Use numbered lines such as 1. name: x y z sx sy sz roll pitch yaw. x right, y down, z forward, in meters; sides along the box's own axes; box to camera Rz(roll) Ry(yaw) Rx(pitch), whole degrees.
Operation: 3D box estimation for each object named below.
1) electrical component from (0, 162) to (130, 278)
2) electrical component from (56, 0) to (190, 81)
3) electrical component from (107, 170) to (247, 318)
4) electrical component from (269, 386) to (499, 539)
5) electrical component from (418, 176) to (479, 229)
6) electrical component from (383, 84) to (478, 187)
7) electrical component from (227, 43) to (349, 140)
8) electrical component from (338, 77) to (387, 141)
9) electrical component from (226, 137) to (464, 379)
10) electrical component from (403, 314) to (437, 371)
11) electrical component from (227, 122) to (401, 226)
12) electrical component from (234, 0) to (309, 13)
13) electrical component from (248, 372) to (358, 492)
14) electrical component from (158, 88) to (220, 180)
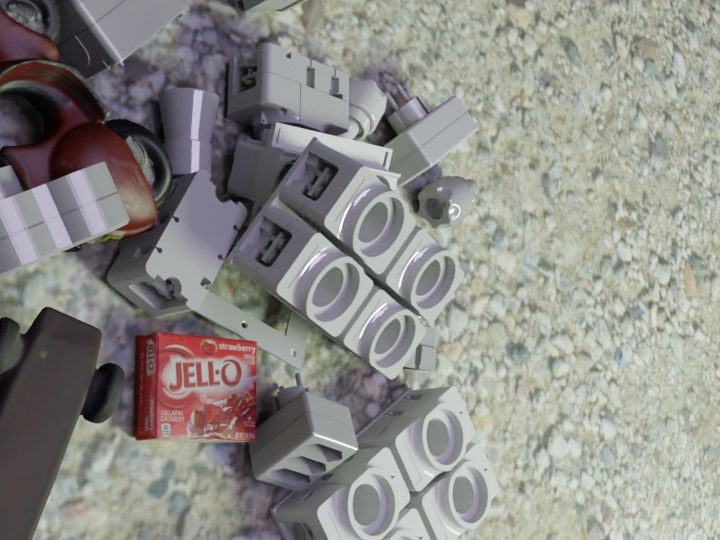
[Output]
1. electrical component: -0.204 -0.035 0.597 0.138 0.052 0.073 -27 100 -31
2. electrical component: -0.169 -0.179 0.732 0.061 0.062 0.096 55 49 -21
3. electrical component: -0.128 -0.017 0.743 0.050 0.056 0.089 43 54 -30
4. electrical component: 0.029 0.182 0.855 0.186 0.060 0.105 -35 106 -43
5. electrical component: 0.084 -0.065 0.974 0.062 0.043 0.043 -31 103 -45
6. electrical component: 0.049 -0.130 0.952 0.075 0.047 0.083 54 48 -5
7. electrical component: -0.056 -0.132 0.844 0.089 0.050 0.055 13 72 -43
8. electrical component: -0.006 -0.127 0.897 0.043 0.043 0.062 46 53 -29
9. electrical component: 0.000 0.000 0.796 0.105 0.060 0.186 -55 144 -5
10. electrical component: 0.037 0.054 0.902 0.066 0.048 0.055 13 80 -43
11. electrical component: -0.036 -0.067 0.831 0.121 0.063 0.078 7 99 -44
12. electrical component: -0.050 -0.251 0.830 0.057 0.113 0.078 -18 94 -43
13. electrical component: -0.046 0.112 0.797 0.047 0.066 0.076 27 35 -38
14. electrical component: -0.124 -0.094 0.775 0.044 0.044 0.065 7 82 -44
